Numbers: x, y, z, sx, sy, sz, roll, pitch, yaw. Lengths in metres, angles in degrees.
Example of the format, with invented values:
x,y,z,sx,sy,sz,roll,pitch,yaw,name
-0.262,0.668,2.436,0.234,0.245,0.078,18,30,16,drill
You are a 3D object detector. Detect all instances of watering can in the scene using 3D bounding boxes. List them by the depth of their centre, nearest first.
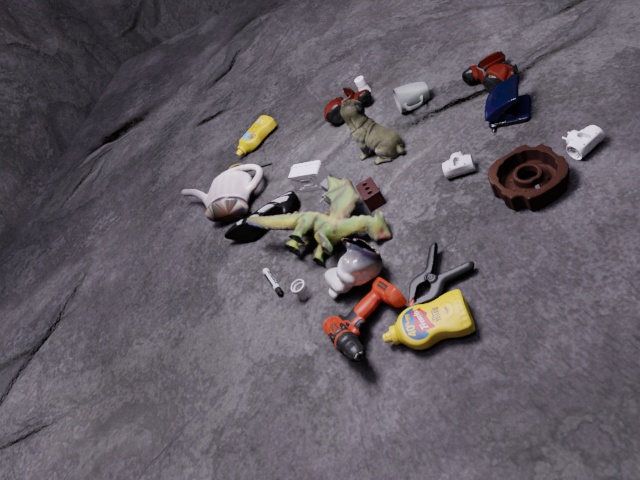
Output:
x,y,z,sx,sy,sz,roll,pitch,yaw,name
-0.347,-0.152,1.777,0.346,0.230,0.102,-18,-46,19,watering can

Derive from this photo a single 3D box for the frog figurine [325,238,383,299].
x,y,z,sx,sy,sz,roll,pitch,yaw,name
0.076,0.083,1.254,0.123,0.158,0.138,25,12,9,frog figurine

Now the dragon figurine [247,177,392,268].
x,y,z,sx,sy,sz,roll,pitch,yaw,name
0.004,-0.071,1.417,0.413,0.246,0.119,25,-21,29,dragon figurine
